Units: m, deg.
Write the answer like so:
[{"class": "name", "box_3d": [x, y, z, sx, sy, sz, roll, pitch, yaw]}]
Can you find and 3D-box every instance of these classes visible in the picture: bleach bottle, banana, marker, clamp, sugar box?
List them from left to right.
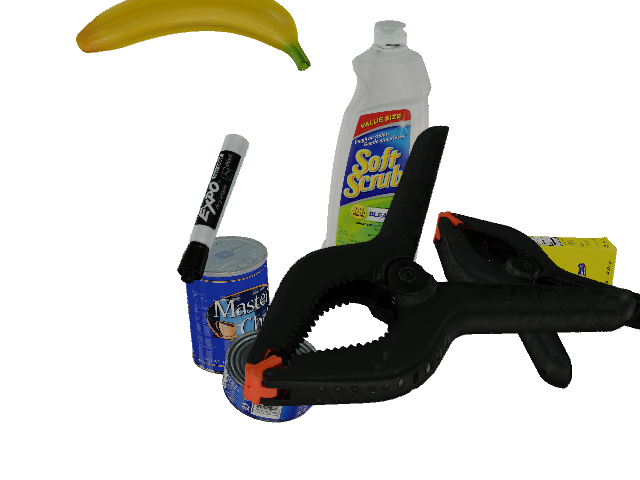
[{"class": "banana", "box_3d": [-0.105, -0.185, 0.906, 0.198, 0.069, 0.037, 3, -33, -1]}, {"class": "marker", "box_3d": [-0.078, -0.023, 0.776, 0.020, 0.121, 0.020, 14, -26, 7]}, {"class": "bleach bottle", "box_3d": [0.055, -0.091, 1.055, 0.103, 0.251, 0.068, 7, 27, 12]}, {"class": "clamp", "box_3d": [0.042, 0.020, 0.575, 0.209, 0.165, 0.036, -23, -34, -22]}, {"class": "sugar box", "box_3d": [0.255, 0.043, 1.266, 0.176, 0.093, 0.048, 0, 20, -4]}, {"class": "clamp", "box_3d": [0.155, 0.031, 0.764, 0.120, 0.039, 0.172, -11, 43, -35]}]

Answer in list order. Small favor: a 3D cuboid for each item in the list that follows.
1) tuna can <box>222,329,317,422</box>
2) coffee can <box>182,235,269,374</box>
[{"class": "tuna can", "box_3d": [-0.042, 0.118, 0.933, 0.086, 0.034, 0.086, 8, 36, -6]}, {"class": "coffee can", "box_3d": [-0.113, 0.079, 1.315, 0.103, 0.140, 0.103, -2, 25, 1]}]
